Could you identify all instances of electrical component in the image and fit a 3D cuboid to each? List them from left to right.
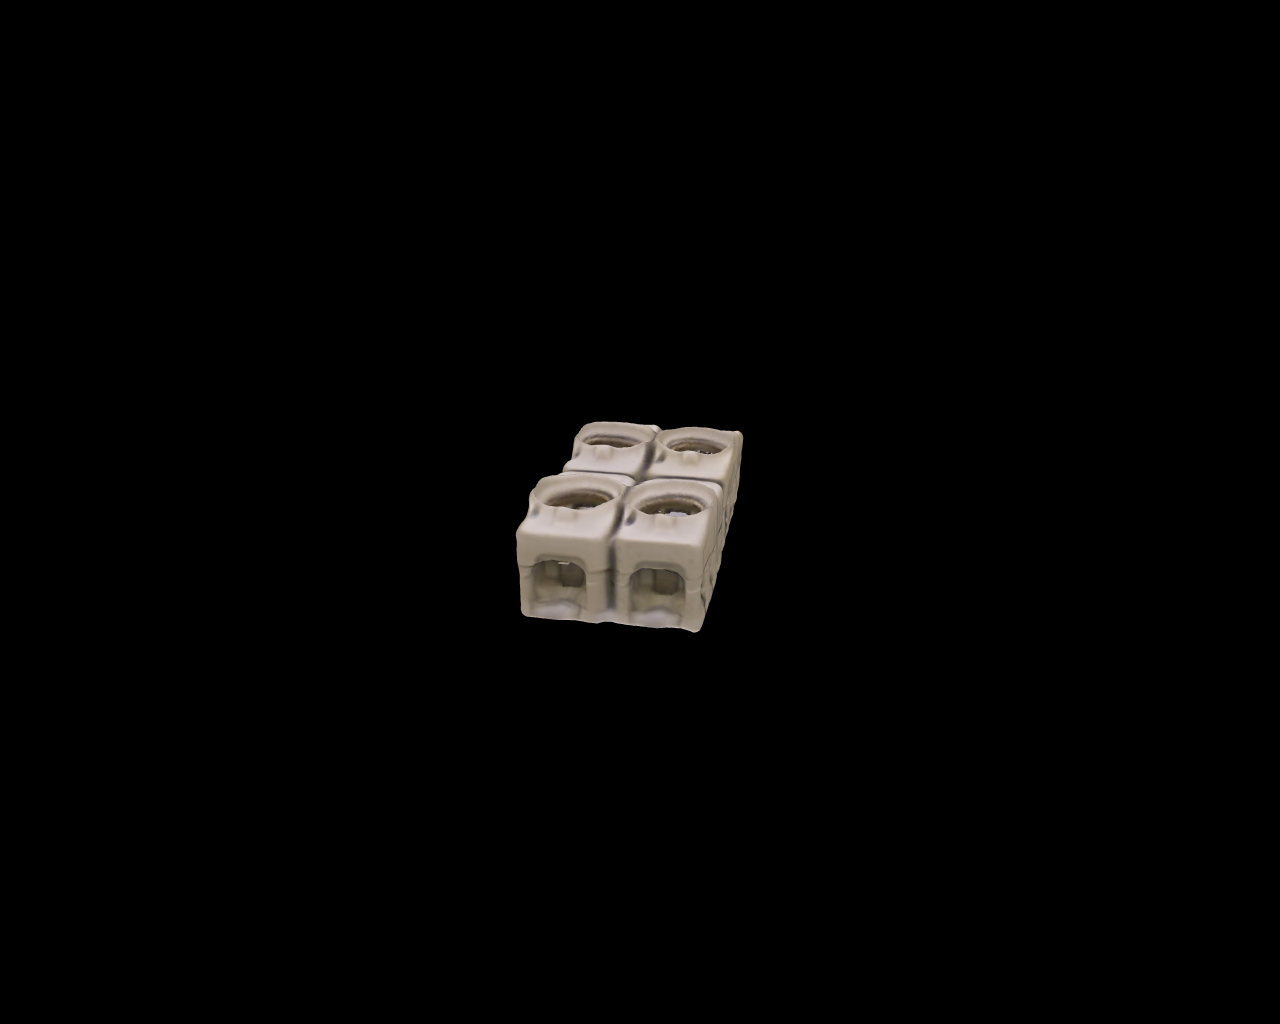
[{"bbox_3d":[0.001,-0.003,0.650,0.105,0.060,0.186,5,25,10],"label":"electrical component"}]
